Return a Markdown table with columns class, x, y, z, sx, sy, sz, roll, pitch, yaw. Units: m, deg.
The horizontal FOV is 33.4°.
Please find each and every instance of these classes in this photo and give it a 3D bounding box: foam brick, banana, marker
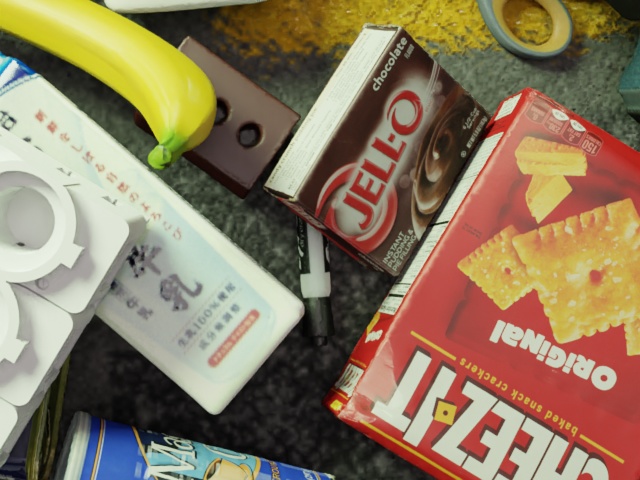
| class | x | y | z | sx | sy | sz | roll | pitch | yaw |
| --- | --- | --- | --- | --- | --- | --- | --- | --- | --- |
| foam brick | -0.058 | -0.067 | 0.597 | 0.078 | 0.051 | 0.053 | 35 | 83 | -3 |
| banana | -0.113 | -0.096 | 0.546 | 0.198 | 0.069 | 0.037 | 36 | 113 | 31 |
| marker | -0.004 | 0.001 | 0.616 | 0.020 | 0.020 | 0.121 | -3 | 87 | -7 |

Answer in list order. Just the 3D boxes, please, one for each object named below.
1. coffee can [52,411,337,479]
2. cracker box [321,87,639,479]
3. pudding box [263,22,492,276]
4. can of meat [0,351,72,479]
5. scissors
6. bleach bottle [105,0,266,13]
| class | x | y | z | sx | sy | sz | roll | pitch | yaw |
| --- | --- | --- | --- | --- | --- | --- | --- | --- | --- |
| coffee can | -0.071 | 0.155 | 0.549 | 0.140 | 0.103 | 0.103 | 17 | 85 | -13 |
| cracker box | 0.127 | 0.047 | 0.602 | 0.164 | 0.072 | 0.213 | 32 | 84 | -4 |
| pudding box | 0.034 | -0.049 | 0.594 | 0.090 | 0.039 | 0.113 | 36 | 80 | -38 |
| can of meat | -0.182 | 0.076 | 0.573 | 0.084 | 0.057 | 0.102 | 8 | 86 | -5 |
| scissors | 0.076 | -0.166 | 0.636 | 0.201 | 0.016 | 0.096 | 10 | 85 | -6 |
| bleach bottle | -0.081 | -0.248 | 0.545 | 0.102 | 0.068 | 0.251 | -6 | 115 | -3 |
